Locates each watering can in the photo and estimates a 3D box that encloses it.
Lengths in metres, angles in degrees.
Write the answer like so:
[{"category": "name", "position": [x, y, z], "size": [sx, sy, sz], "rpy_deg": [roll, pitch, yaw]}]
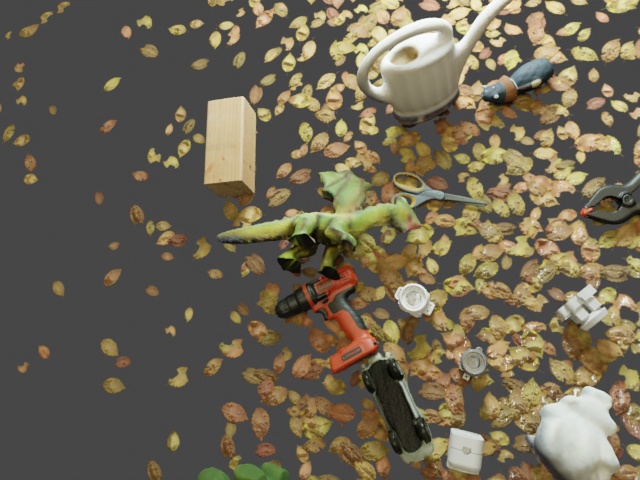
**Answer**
[{"category": "watering can", "position": [0.247, -0.365, 1.064], "size": [0.347, 0.220, 0.106], "rpy_deg": [-22, 53, 6]}]

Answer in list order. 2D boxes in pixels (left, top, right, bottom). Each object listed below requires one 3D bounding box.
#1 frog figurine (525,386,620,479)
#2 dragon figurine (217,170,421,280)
[{"category": "frog figurine", "position": [0.437, 0.327, 0.859], "size": [0.159, 0.121, 0.140], "rpy_deg": [-50, 50, 7]}, {"category": "dragon figurine", "position": [0.003, -0.055, 1.083], "size": [0.411, 0.119, 0.248], "rpy_deg": [11, 50, 20]}]
